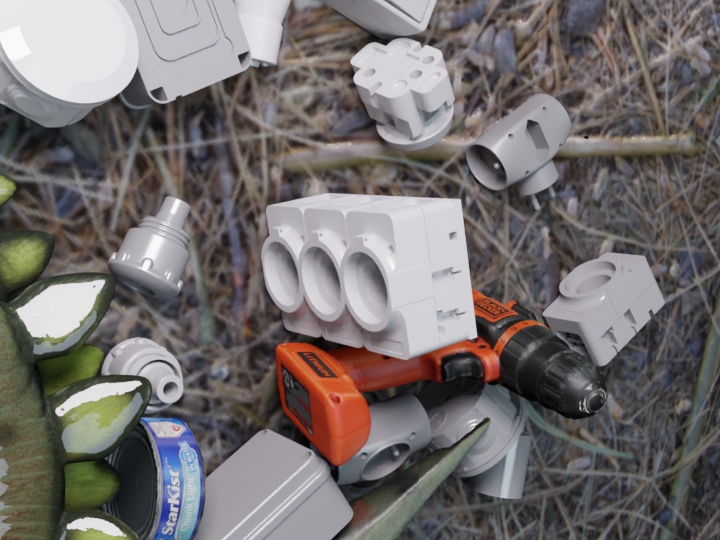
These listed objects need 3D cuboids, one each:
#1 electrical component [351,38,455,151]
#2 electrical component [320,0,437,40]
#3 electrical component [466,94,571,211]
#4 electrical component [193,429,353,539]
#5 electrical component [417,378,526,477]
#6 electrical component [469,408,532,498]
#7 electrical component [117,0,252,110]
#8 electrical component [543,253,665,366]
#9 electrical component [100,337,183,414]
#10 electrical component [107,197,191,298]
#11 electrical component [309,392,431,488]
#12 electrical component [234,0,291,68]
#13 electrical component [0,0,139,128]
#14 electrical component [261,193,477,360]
[{"bbox_3d":[0.034,-0.123,0.764,0.058,0.078,0.057,-45,139,-18],"label":"electrical component"},{"bbox_3d":[0.008,-0.210,0.742,0.096,0.061,0.061,25,81,-33],"label":"electrical component"},{"bbox_3d":[0.132,-0.085,0.848,0.077,0.043,0.079,-38,114,-25],"label":"electrical component"},{"bbox_3d":[-0.072,0.168,0.719,0.113,0.078,0.057,-40,118,-24],"label":"electrical component"},{"bbox_3d":[0.081,0.112,0.814,0.051,0.080,0.080,45,71,-23],"label":"electrical component"},{"bbox_3d":[0.115,0.137,0.860,0.043,0.043,0.081,10,90,-34],"label":"electrical component"},{"bbox_3d":[-0.126,-0.163,0.660,0.078,0.057,0.113,-29,110,-28],"label":"electrical component"},{"bbox_3d":[0.204,0.028,0.904,0.089,0.050,0.055,-41,115,-23],"label":"electrical component"},{"bbox_3d":[-0.132,0.070,0.678,0.048,0.062,0.048,-4,97,-33],"label":"electrical component"},{"bbox_3d":[-0.128,-0.016,0.684,0.048,0.048,0.062,32,70,-32],"label":"electrical component"},{"bbox_3d":[0.005,0.132,0.780,0.077,0.044,0.079,-18,142,-26],"label":"electrical component"},{"bbox_3d":[-0.067,-0.167,0.710,0.044,0.044,0.065,8,96,-34],"label":"electrical component"},{"bbox_3d":[-0.169,-0.123,0.599,0.080,0.051,0.080,13,67,-34],"label":"electrical component"},{"bbox_3d":[0.000,0.000,0.705,0.062,0.150,0.089,-15,103,-33],"label":"electrical component"}]
